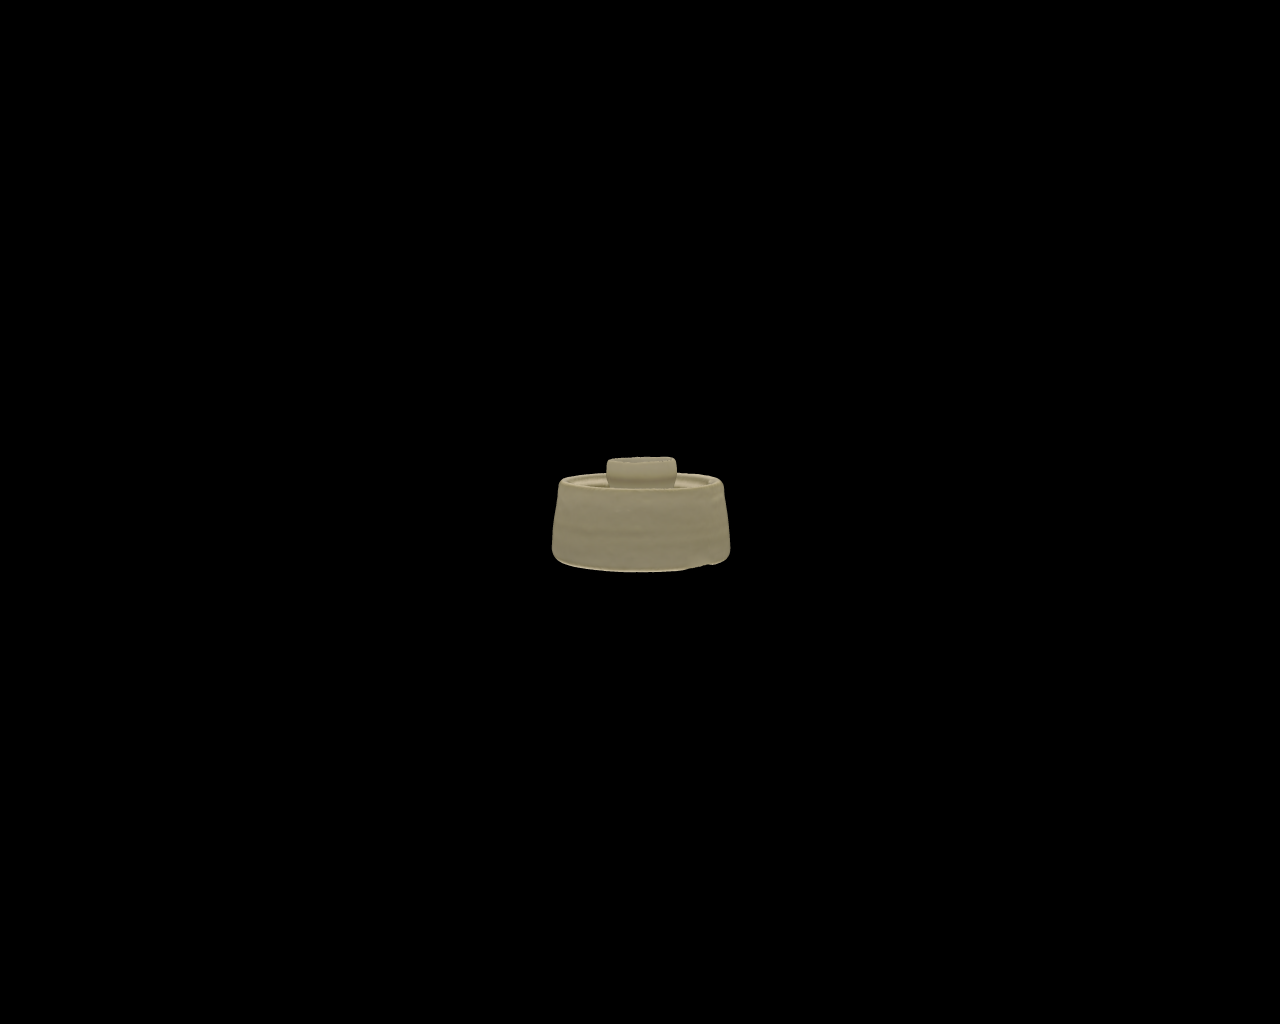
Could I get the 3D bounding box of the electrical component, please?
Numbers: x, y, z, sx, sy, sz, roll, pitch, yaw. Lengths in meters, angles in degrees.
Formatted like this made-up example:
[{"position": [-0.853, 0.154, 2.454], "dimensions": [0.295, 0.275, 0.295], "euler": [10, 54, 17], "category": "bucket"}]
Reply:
[{"position": [0.001, -0.003, 0.650], "dimensions": [0.108, 0.060, 0.108], "euler": [0, 7, 0], "category": "electrical component"}]
